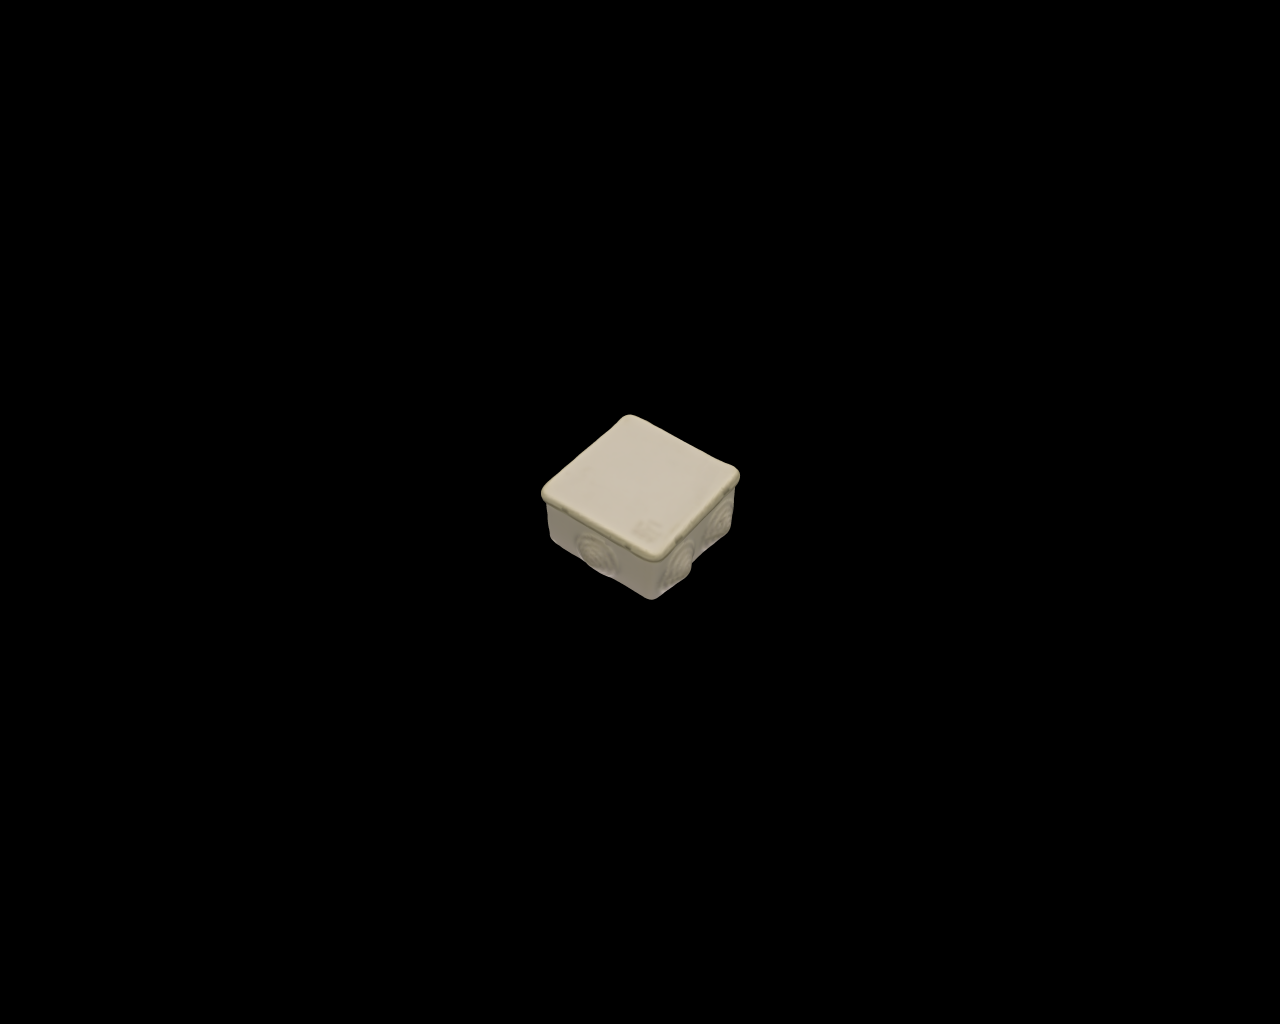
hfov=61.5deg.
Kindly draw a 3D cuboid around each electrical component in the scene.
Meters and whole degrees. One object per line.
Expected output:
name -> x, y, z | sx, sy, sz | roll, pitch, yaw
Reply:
electrical component -> 0.001, -0.003, 0.650 | 0.100, 0.048, 0.100 | 30, 54, 24
